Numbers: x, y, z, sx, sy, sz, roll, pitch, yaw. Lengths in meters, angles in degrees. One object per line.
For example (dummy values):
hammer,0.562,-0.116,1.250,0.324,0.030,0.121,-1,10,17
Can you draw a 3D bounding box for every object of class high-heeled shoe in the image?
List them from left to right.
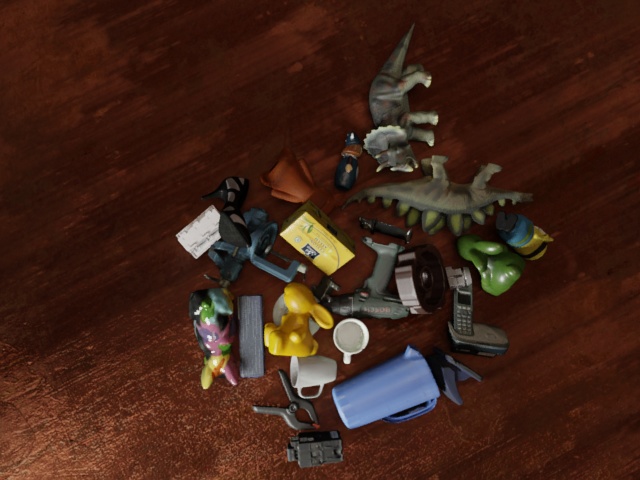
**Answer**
high-heeled shoe,-0.186,-0.070,1.309,0.145,0.086,0.249,-20,50,-31

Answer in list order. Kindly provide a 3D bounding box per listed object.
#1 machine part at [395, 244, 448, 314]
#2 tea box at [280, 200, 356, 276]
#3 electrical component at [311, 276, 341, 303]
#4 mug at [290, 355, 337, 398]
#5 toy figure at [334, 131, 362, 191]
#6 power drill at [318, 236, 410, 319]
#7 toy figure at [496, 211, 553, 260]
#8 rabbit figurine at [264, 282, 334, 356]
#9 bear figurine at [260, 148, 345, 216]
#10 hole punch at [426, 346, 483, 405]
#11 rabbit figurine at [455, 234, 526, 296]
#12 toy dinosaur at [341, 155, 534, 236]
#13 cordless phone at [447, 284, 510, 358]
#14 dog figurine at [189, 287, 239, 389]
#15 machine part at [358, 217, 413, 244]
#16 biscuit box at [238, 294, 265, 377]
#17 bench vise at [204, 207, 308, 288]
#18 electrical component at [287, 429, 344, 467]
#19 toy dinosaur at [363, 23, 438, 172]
machine part,0.250,0.096,1.319,0.056,0.179,0.179,-12,84,40
tea box,-0.003,-0.004,1.320,0.169,0.068,0.098,40,117,-18
electrical component,0.013,0.120,1.339,0.021,0.094,0.063,30,89,-35
mug,-0.013,0.332,1.326,0.107,0.081,0.109,1,77,-15
toy figure,0.076,-0.204,1.386,0.057,0.064,0.154,22,79,-35
power drill,0.122,0.097,1.351,0.232,0.086,0.207,10,80,8
toy figure,0.500,-0.011,1.339,0.180,0.082,0.089,23,117,-38
rabbit figurine,-0.049,0.190,1.297,0.162,0.122,0.173,6,86,-6
bear figurine,-0.042,-0.131,1.363,0.195,0.132,0.120,36,95,-18
hole punch,0.315,0.328,1.314,0.116,0.142,0.092,38,89,-10
rabbit figurine,0.409,0.051,1.334,0.170,0.159,0.121,36,95,11
toy dinosaur,0.296,-0.114,1.363,0.472,0.105,0.198,7,89,8
cordless phone,0.397,0.196,1.356,0.147,0.088,0.184,8,66,0
dog figurine,-0.249,0.239,1.288,0.108,0.191,0.219,-7,70,-8
machine part,0.165,-0.026,1.356,0.139,0.084,0.039,17,75,13
biscuit box,-0.170,0.238,1.342,0.063,0.059,0.202,-2,84,-3
bench vise,-0.148,0.043,1.325,0.241,0.128,0.223,26,74,14
electrical component,-0.012,0.500,1.295,0.134,0.115,0.058,-5,81,-1
toy dinosaur,0.192,-0.349,1.379,0.192,0.131,0.404,-9,79,-3
